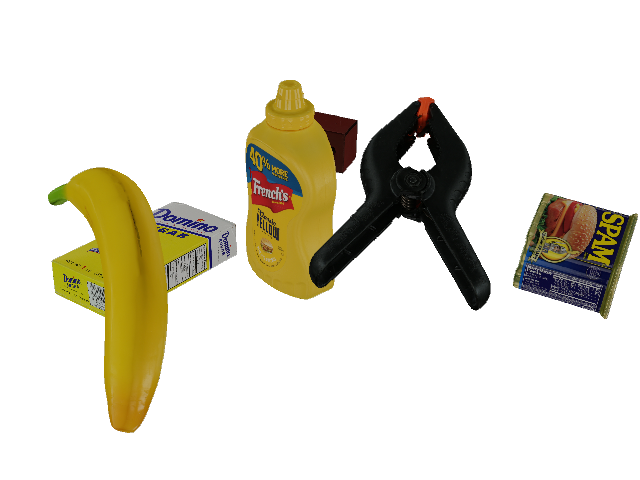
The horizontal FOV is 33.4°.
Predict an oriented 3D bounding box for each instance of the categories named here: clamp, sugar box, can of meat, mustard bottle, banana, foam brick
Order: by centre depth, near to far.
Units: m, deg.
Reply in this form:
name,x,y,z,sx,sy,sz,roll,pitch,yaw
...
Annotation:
name,x,y,z,sx,sy,sz,roll,pitch,yaw
banana,-0.120,0.018,0.636,0.037,0.070,0.198,10,39,-34
clamp,0.054,-0.028,0.746,0.120,0.171,0.039,4,-36,-4
mustard bottle,-0.027,-0.049,0.926,0.058,0.192,0.096,-22,40,-32
can of meat,0.222,0.010,0.930,0.084,0.057,0.102,17,46,16
sugar box,-0.177,0.017,1.096,0.093,0.048,0.175,20,36,31
foam brick,0.001,-0.121,1.299,0.078,0.053,0.051,12,31,18
